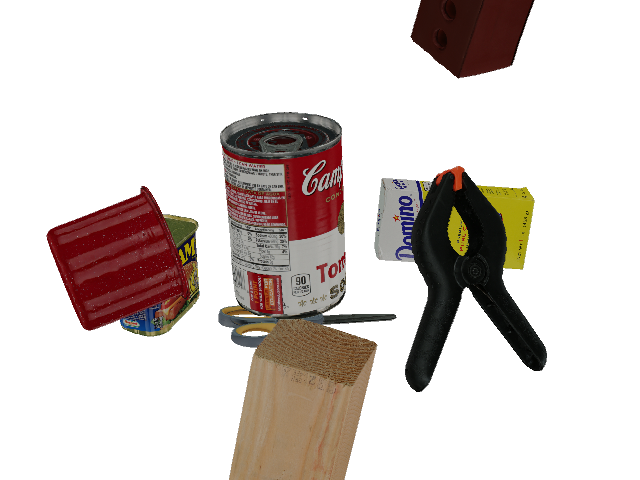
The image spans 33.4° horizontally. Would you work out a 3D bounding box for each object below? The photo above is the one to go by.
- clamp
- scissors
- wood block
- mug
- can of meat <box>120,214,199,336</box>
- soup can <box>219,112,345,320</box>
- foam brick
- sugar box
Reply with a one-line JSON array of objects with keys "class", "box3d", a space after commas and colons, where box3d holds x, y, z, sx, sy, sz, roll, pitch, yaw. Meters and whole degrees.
[{"class": "clamp", "box3d": [0.102, 0.033, 0.816, 0.120, 0.171, 0.039, -15, -3, -29]}, {"class": "scissors", "box3d": [-0.015, 0.097, 1.186, 0.202, 0.016, 0.096, 4, 21, 1]}, {"class": "wood block", "box3d": [-0.023, 0.183, 0.942, 0.090, 0.206, 0.090, 17, 23, 11]}, {"class": "mug", "box3d": [-0.157, 0.014, 0.810, 0.081, 0.093, 0.117, -22, 19, -15]}, {"class": "can of meat", "box3d": [-0.159, 0.034, 1.043, 0.057, 0.084, 0.102, 9, 27, 19]}, {"class": "soup can", "box3d": [-0.020, -0.014, 0.610, 0.068, 0.102, 0.068, -2, 25, 1]}, {"class": "foam brick", "box3d": [0.100, -0.153, 0.685, 0.051, 0.078, 0.053, -21, 52, -32]}, {"class": "sugar box", "box3d": [0.155, -0.019, 1.256, 0.176, 0.093, 0.048, 2, 23, -4]}]
